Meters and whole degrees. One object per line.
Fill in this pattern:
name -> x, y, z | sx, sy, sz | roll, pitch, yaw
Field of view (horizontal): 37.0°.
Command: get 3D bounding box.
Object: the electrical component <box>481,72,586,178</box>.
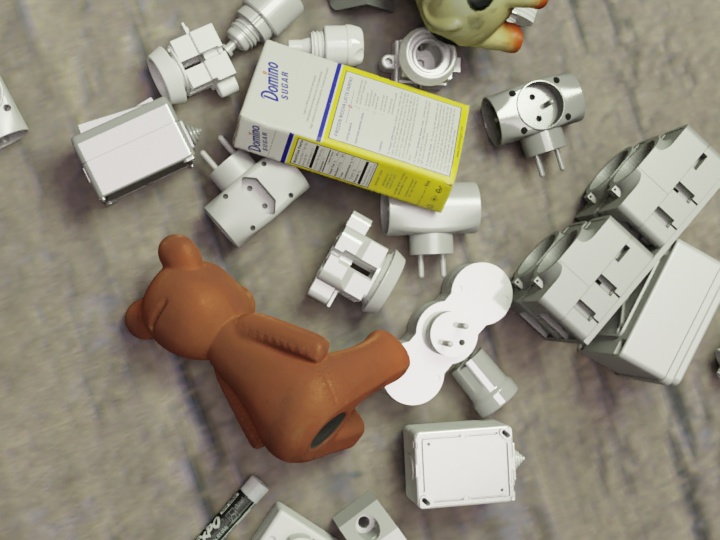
electrical component -> 0.152, -0.119, 0.909 | 0.077, 0.044, 0.079 | -18, 92, -9

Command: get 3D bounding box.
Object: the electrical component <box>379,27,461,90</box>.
electrical component -> 0.053, -0.173, 0.888 | 0.066, 0.055, 0.048 | 2, 89, -9

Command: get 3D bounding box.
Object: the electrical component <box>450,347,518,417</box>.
electrical component -> 0.103, 0.093, 0.902 | 0.040, 0.040, 0.046 | -39, 90, -8

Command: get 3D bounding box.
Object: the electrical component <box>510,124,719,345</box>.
electrical component -> 0.206, -0.030, 0.885 | 0.060, 0.105, 0.186 | 42, 83, -5

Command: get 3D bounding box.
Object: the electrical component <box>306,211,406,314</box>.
electrical component -> 0.000, 0.000, 0.877 | 0.057, 0.058, 0.078 | 30, 85, -5

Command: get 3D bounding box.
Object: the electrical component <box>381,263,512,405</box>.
electrical component -> 0.071, 0.051, 0.879 | 0.052, 0.074, 0.138 | 42, 83, -6

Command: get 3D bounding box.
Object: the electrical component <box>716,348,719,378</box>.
electrical component -> 0.345, 0.068, 0.938 | 0.081, 0.043, 0.043 | -37, 95, -8

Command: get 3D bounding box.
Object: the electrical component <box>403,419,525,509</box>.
electrical component -> 0.086, 0.157, 0.886 | 0.096, 0.061, 0.061 | -3, 89, -9

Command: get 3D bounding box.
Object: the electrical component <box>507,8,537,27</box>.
electrical component -> 0.134, -0.242, 0.909 | 0.043, 0.043, 0.081 | 19, 86, -8

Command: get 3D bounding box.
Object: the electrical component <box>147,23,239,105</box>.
electrical component -> -0.137, -0.163, 0.864 | 0.055, 0.048, 0.066 | -28, 94, -16

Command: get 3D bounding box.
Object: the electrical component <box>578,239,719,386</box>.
electrical component -> 0.242, 0.035, 0.889 | 0.056, 0.109, 0.108 | 29, 85, -5

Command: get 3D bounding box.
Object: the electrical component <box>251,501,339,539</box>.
electrical component -> -0.049, 0.227, 0.855 | 0.066, 0.077, 0.047 | 34, 84, -7

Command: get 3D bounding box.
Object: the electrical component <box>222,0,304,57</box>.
electrical component -> -0.081, -0.204, 0.875 | 0.040, 0.040, 0.078 | 45, 83, -6

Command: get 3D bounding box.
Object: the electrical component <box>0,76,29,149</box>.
electrical component -> -0.312, -0.126, 0.835 | 0.079, 0.044, 0.077 | -28, 94, -9

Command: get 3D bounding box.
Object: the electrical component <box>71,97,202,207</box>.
electrical component -> -0.173, -0.099, 0.848 | 0.096, 0.062, 0.061 | -26, 93, -9

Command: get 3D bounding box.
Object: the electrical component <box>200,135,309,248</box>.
electrical component -> -0.095, -0.072, 0.869 | 0.077, 0.043, 0.079 | -41, 95, -7

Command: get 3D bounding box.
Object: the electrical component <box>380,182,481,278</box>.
electrical component -> 0.059, -0.033, 0.893 | 0.077, 0.043, 0.079 | -2, 89, -9

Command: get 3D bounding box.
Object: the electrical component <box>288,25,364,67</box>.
electrical component -> -0.029, -0.184, 0.886 | 0.061, 0.035, 0.035 | -2, 90, -7
